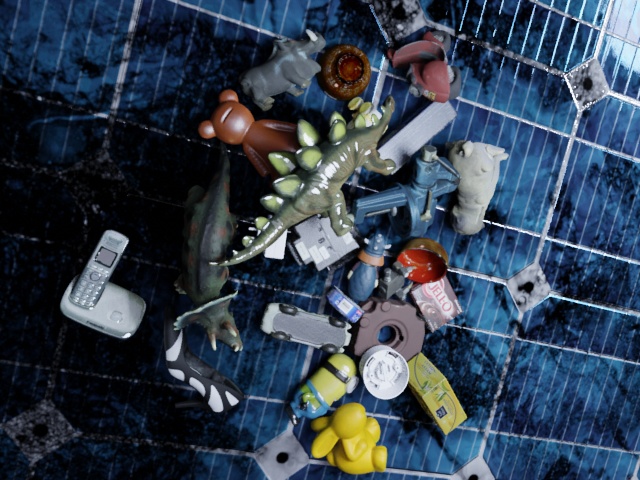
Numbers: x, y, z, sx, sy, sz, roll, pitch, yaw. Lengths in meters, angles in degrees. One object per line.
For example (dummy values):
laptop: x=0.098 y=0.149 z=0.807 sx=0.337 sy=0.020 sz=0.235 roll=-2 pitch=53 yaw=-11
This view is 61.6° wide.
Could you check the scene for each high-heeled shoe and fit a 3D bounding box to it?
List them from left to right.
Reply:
high-heeled shoe: x=-0.235 y=0.241 z=1.084 sx=0.145 sy=0.086 sz=0.248 roll=-8 pitch=106 yaw=-15

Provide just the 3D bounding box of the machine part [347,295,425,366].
machine part: x=0.148 y=0.211 z=1.195 sx=0.179 sy=0.056 sz=0.179 roll=-3 pitch=100 yaw=-15

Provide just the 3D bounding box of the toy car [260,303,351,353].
toy car: x=-0.027 y=0.187 z=1.145 sx=0.202 sy=0.056 sz=0.073 roll=18 pitch=87 yaw=-18

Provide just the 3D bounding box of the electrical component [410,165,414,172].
electrical component: x=0.244 y=-0.142 z=1.187 sx=0.063 sy=0.021 sz=0.094 roll=-44 pitch=107 yaw=-5

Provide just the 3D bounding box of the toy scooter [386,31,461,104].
toy scooter: x=0.209 y=-0.355 z=1.103 sx=0.135 sy=0.075 sz=0.184 roll=-4 pitch=63 yaw=-1

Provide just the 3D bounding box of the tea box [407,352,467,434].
tea box: x=0.252 y=0.342 z=1.194 sx=0.068 sy=0.098 sz=0.169 roll=-36 pitch=127 yaw=-7

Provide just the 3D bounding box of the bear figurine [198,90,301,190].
bear figurine: x=-0.127 y=-0.191 z=1.046 sx=0.196 sy=0.132 sz=0.120 roll=27 pitch=80 yaw=3

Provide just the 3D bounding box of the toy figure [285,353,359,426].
toy figure: x=0.003 y=0.321 z=1.159 sx=0.180 sy=0.082 sz=0.089 roll=-34 pitch=106 yaw=-5

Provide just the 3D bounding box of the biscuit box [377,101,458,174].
biscuit box: x=0.198 y=-0.225 z=1.143 sx=0.203 sy=0.059 sz=0.062 roll=-40 pitch=104 yaw=-6

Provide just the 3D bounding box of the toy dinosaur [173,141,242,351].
toy dinosaur: x=-0.207 y=0.013 z=1.001 sx=0.131 sy=0.192 sz=0.404 roll=0 pitch=99 yaw=-17

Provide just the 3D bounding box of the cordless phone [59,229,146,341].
cordless phone: x=-0.388 y=0.084 z=1.021 sx=0.146 sy=0.089 sz=0.184 roll=28 pitch=86 yaw=-17

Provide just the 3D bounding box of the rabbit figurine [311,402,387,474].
rabbit figurine: x=0.060 y=0.413 z=1.161 sx=0.162 sy=0.122 sz=0.173 roll=-4 pitch=128 yaw=5

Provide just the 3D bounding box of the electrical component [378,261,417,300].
electrical component: x=0.167 y=0.089 z=1.162 sx=0.078 sy=0.045 sz=0.102 roll=-34 pitch=144 yaw=-35

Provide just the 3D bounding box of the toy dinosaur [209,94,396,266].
toy dinosaur: x=-0.008 y=-0.104 z=0.990 sx=0.471 sy=0.105 sz=0.198 roll=-53 pitch=129 yaw=-10

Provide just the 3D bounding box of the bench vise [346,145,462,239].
bench vise: x=0.161 y=-0.083 z=1.091 sx=0.241 sy=0.223 sz=0.129 roll=-14 pitch=58 yaw=-15

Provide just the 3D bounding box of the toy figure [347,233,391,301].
toy figure: x=0.101 y=0.054 z=1.148 sx=0.064 sy=0.058 sz=0.154 roll=10 pitch=108 yaw=-29

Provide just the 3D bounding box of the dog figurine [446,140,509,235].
dog figurine: x=0.314 y=-0.106 z=1.138 sx=0.172 sy=0.121 sz=0.190 roll=9 pitch=95 yaw=-46

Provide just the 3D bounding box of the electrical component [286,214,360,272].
electrical component: x=-0.002 y=-0.003 z=1.123 sx=0.134 sy=0.058 sz=0.114 roll=-28 pitch=102 yaw=-9

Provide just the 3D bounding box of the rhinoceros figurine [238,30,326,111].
rhinoceros figurine: x=-0.069 y=-0.335 z=1.055 sx=0.190 sy=0.073 sz=0.112 roll=-34 pitch=94 yaw=-6

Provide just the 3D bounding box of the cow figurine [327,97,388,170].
cow figurine: x=0.069 y=-0.199 z=1.108 sx=0.098 sy=0.068 sz=0.167 roll=35 pitch=89 yaw=-42
